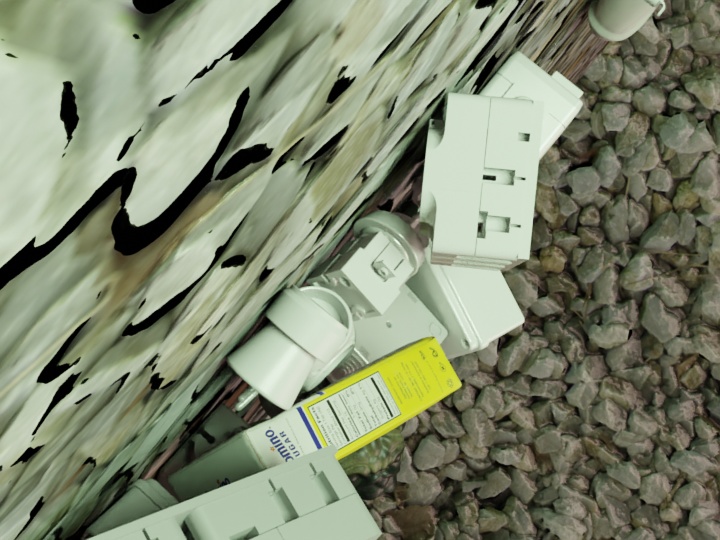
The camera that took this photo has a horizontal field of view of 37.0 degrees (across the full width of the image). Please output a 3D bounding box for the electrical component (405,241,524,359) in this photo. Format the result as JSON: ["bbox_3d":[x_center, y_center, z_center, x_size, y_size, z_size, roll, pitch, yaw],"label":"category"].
[{"bbox_3d":[0.068,0.015,0.888,0.056,0.108,0.109,-27,179,-25],"label":"electrical component"}]

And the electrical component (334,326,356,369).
[{"bbox_3d":[-0.030,0.049,0.750,0.066,0.048,0.055,-49,-177,-20],"label":"electrical component"}]

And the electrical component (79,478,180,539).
[{"bbox_3d":[-0.121,0.196,0.634,0.056,0.109,0.108,-42,171,-50],"label":"electrical component"}]

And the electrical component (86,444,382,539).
[{"bbox_3d":[-0.089,0.161,0.513,0.186,0.060,0.105,-14,151,-41],"label":"electrical component"}]

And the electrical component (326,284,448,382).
[{"bbox_3d":[0.010,0.050,0.833,0.048,0.099,0.099,-36,-172,48],"label":"electrical component"}]

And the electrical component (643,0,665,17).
[{"bbox_3d":[0.154,-0.177,0.589,0.078,0.063,0.121,-52,176,20],"label":"electrical component"}]

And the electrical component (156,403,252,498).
[{"bbox_3d":[-0.094,0.125,0.714,0.065,0.047,0.076,-48,175,-31],"label":"electrical component"}]

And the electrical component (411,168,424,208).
[{"bbox_3d":[0.069,-0.068,0.787,0.062,0.043,0.043,-50,176,-23],"label":"electrical component"}]

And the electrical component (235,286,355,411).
[{"bbox_3d":[-0.045,0.055,0.646,0.079,0.044,0.077,-43,172,-24],"label":"electrical component"}]

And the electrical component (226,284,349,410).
[{"bbox_3d":[-0.039,0.041,0.586,0.055,0.045,0.045,-51,176,-2],"label":"electrical component"}]

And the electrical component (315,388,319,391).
[{"bbox_3d":[-0.008,0.057,0.979,0.108,0.056,0.109,-53,175,30],"label":"electrical component"}]

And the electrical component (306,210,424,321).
[{"bbox_3d":[0.006,-0.003,0.646,0.055,0.048,0.066,-50,-163,-27],"label":"electrical component"}]

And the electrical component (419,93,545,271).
[{"bbox_3d":[0.070,-0.049,0.663,0.150,0.062,0.089,37,59,-86],"label":"electrical component"}]

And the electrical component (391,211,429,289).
[{"bbox_3d":[0.024,-0.015,0.773,0.079,0.043,0.077,-53,175,33],"label":"electrical component"}]

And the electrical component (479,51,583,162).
[{"bbox_3d":[0.119,-0.115,0.775,0.061,0.062,0.096,-50,176,-2],"label":"electrical component"}]
